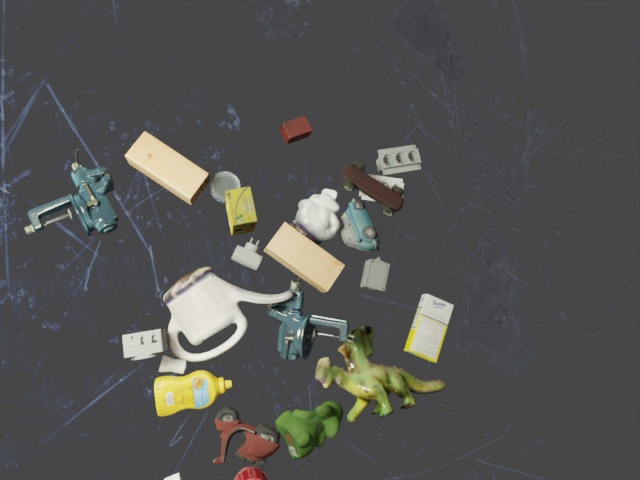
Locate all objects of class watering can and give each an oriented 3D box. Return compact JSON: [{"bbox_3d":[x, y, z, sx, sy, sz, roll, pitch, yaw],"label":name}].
[{"bbox_3d":[-0.263,0.166,1.353,0.347,0.104,0.224,-34,89,0],"label":"watering can"}]

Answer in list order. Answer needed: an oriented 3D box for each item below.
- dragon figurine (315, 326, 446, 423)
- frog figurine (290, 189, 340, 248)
[{"bbox_3d":[0.158,0.351,1.415,0.412,0.120,0.246,-8,70,-35],"label":"dragon figurine"},{"bbox_3d":[0.004,-0.074,1.466,0.138,0.121,0.160,36,86,17],"label":"frog figurine"}]
